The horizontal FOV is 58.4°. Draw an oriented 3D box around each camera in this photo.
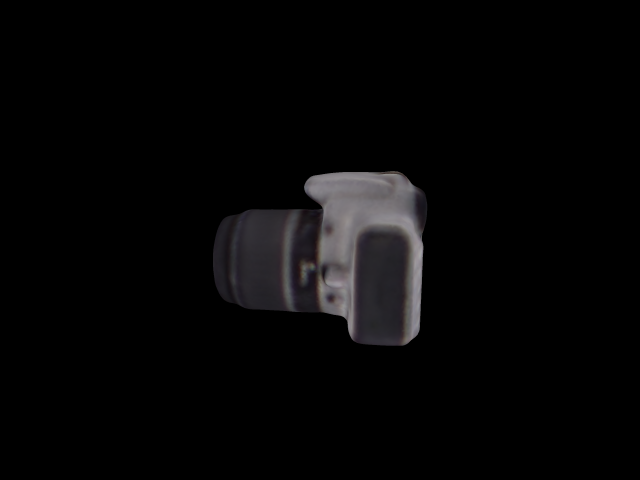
[{"bbox_3d":[0.004,0.001,0.400,0.136,0.101,0.143,1,11,7],"label":"camera"}]
